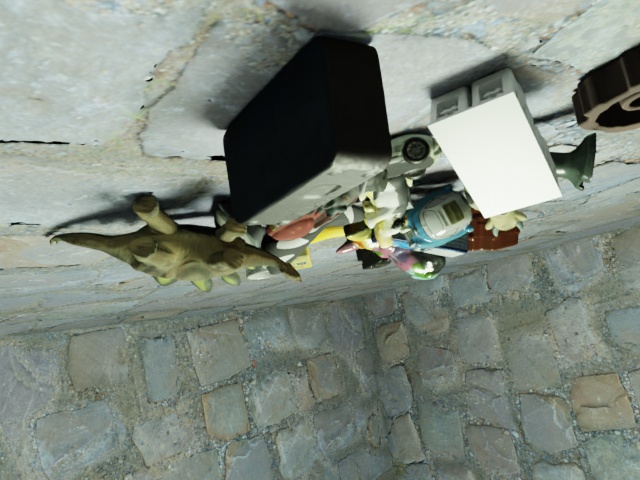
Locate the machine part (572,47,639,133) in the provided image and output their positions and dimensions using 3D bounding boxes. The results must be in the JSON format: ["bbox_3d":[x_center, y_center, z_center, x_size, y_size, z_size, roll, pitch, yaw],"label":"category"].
[{"bbox_3d":[0.431,-0.202,0.711,0.179,0.056,0.179,-10,168,-2],"label":"machine part"}]

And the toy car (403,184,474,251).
[{"bbox_3d":[0.238,-0.048,1.050,0.162,0.109,0.103,-24,177,-24],"label":"toy car"}]

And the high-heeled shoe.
[{"bbox_3d":[-0.002,-0.003,1.057,0.248,0.145,0.086,3,177,-32],"label":"high-heeled shoe"}]

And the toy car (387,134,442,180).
[{"bbox_3d":[0.086,-0.117,0.821,0.202,0.056,0.073,-12,162,4],"label":"toy car"}]

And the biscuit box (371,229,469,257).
[{"bbox_3d":[0.208,-0.012,1.121,0.203,0.063,0.059,11,164,-19],"label":"biscuit box"}]

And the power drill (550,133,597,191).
[{"bbox_3d":[0.306,-0.123,0.825,0.207,0.086,0.232,0,173,21],"label":"power drill"}]

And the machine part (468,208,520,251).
[{"bbox_3d":[0.355,-0.030,1.285,0.201,0.087,0.201,6,-168,44],"label":"machine part"}]

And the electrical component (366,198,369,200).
[{"bbox_3d":[0.142,-0.072,1.123,0.078,0.045,0.102,-4,168,-37],"label":"electrical component"}]

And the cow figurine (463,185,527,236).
[{"bbox_3d":[0.349,-0.080,1.065,0.086,0.127,0.195,-13,167,31],"label":"cow figurine"}]

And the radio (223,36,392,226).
[{"bbox_3d":[-0.024,-0.102,0.584,0.073,0.131,0.230,-1,165,-34],"label":"radio"}]

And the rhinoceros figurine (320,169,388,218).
[{"bbox_3d":[0.000,-0.086,0.752,0.190,0.112,0.073,-6,169,22],"label":"rhinoceros figurine"}]

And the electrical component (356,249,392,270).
[{"bbox_3d":[0.142,0.013,1.377,0.058,0.115,0.134,-1,164,-33],"label":"electrical component"}]

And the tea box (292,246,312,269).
[{"bbox_3d":[-0.061,0.010,1.211,0.068,0.098,0.169,-10,171,1],"label":"tea box"}]

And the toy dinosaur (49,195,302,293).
[{"bbox_3d":[-0.258,0.020,0.909,0.472,0.105,0.198,13,154,4],"label":"toy dinosaur"}]

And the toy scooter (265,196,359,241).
[{"bbox_3d":[-0.010,-0.059,0.926,0.184,0.075,0.135,-26,175,-7],"label":"toy scooter"}]

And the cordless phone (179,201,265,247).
[{"bbox_3d":[-0.198,-0.025,0.977,0.184,0.088,0.146,4,166,-13],"label":"cordless phone"}]

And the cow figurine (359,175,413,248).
[{"bbox_3d":[0.118,-0.062,0.923,0.098,0.068,0.167,-19,132,7],"label":"cow figurine"}]

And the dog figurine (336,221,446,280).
[{"bbox_3d":[0.151,0.013,1.196,0.219,0.191,0.108,-10,157,-23],"label":"dog figurine"}]

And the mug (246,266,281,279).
[{"bbox_3d":[-0.134,0.027,1.208,0.081,0.107,0.109,-10,165,-7],"label":"mug"}]
